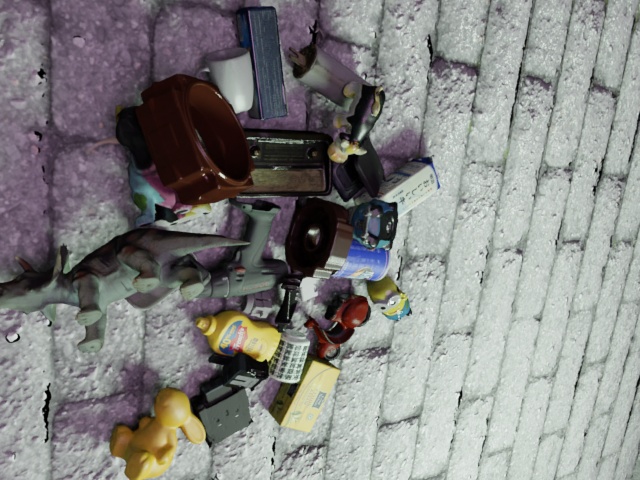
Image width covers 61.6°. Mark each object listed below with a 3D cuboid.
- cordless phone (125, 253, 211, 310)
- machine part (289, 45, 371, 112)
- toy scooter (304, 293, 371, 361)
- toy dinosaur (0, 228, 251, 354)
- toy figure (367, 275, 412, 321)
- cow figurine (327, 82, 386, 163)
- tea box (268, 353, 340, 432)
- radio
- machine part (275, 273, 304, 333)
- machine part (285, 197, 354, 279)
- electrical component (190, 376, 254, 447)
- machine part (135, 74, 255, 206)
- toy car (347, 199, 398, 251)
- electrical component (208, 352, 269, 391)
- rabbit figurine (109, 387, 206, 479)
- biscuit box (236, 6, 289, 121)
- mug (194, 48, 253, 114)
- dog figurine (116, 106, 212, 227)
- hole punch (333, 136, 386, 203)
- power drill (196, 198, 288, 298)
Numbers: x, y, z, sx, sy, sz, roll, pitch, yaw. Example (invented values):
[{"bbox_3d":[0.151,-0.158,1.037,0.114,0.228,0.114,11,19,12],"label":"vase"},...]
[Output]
[{"bbox_3d":[-0.276,0.075,0.964,0.146,0.184,0.088,-41,127,-17],"label":"cordless phone"},{"bbox_3d":[0.030,-0.327,1.109,0.243,0.079,0.079,22,92,-36],"label":"machine part"},{"bbox_3d":[0.034,0.192,1.273,0.135,0.075,0.184,40,86,-35],"label":"toy scooter"},{"bbox_3d":[-0.325,0.046,0.889,0.405,0.192,0.131,-25,145,-10],"label":"toy dinosaur"},{"bbox_3d":[0.172,0.148,1.333,0.082,0.089,0.180,-48,148,2],"label":"toy figure"},{"bbox_3d":[0.076,-0.228,1.070,0.068,0.098,0.167,14,99,-35],"label":"cow figurine"},{"bbox_3d":[-0.037,0.360,1.280,0.098,0.068,0.169,26,88,-35],"label":"tea box"},{"bbox_3d":[-0.083,-0.157,1.088,0.229,0.073,0.131,-5,107,-33],"label":"radio"},{"bbox_3d":[-0.067,0.133,1.155,0.084,0.039,0.138,-56,163,-51],"label":"machine part"},{"bbox_3d":[-0.002,-0.003,1.133,0.056,0.180,0.179,13,97,-37],"label":"machine part"},{"bbox_3d":[-0.215,0.365,1.171,0.115,0.058,0.134,-25,117,-27],"label":"electrical component"},{"bbox_3d":[-0.199,-0.166,0.903,0.087,0.201,0.201,-21,90,18],"label":"machine part"},{"bbox_3d":[0.102,-0.034,1.152,0.161,0.103,0.109,-7,104,-61],"label":"toy car"},{"bbox_3d":[-0.174,0.272,1.129,0.119,0.048,0.075,24,127,-34],"label":"electrical component"},{"bbox_3d":[-0.309,0.379,1.075,0.162,0.122,0.173,22,91,-41],"label":"rabbit figurine"},{"bbox_3d":[-0.110,-0.335,1.024,0.063,0.059,0.202,-16,113,-28],"label":"biscuit box"},{"bbox_3d":[-0.171,-0.286,0.989,0.109,0.081,0.107,-27,126,-23],"label":"mug"},{"bbox_3d":[-0.282,-0.140,0.945,0.109,0.191,0.219,-16,89,11],"label":"dog figurine"},{"bbox_3d":[0.081,-0.156,1.200,0.142,0.092,0.116,56,40,-29],"label":"hole punch"},{"bbox_3d":[-0.161,0.018,1.087,0.232,0.086,0.207,2,99,-35],"label":"power drill"}]
